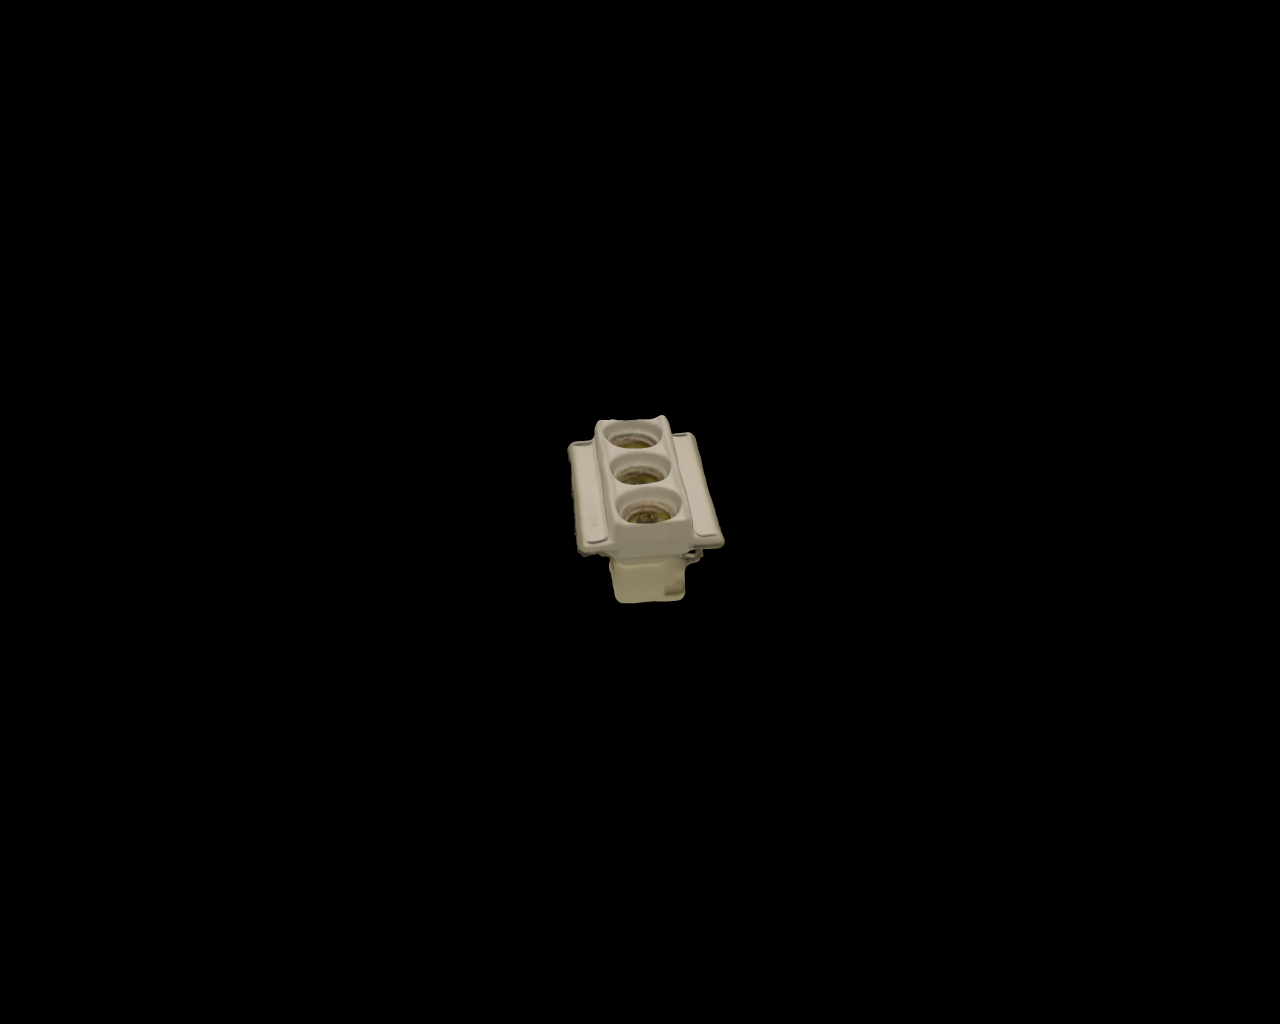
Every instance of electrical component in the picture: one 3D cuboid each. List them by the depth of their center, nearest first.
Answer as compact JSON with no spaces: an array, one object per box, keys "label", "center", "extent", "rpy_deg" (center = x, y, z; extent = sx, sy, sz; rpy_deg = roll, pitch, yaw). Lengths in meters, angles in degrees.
[{"label":"electrical component","center":[0.001,-0.003,0.650],"extent":[0.079,0.063,0.121],"rpy_deg":[-3,34,-5]}]
